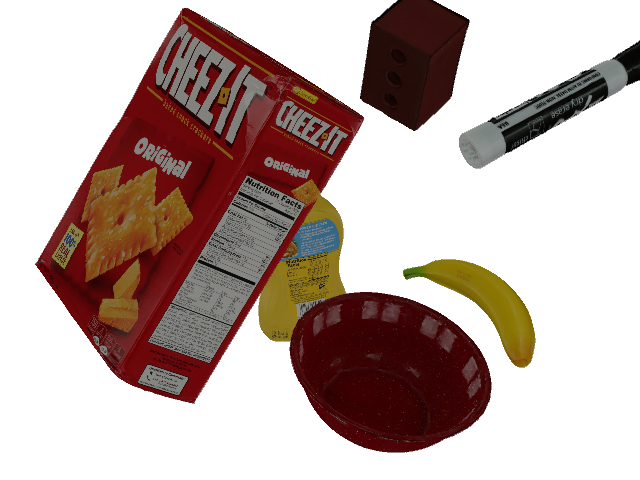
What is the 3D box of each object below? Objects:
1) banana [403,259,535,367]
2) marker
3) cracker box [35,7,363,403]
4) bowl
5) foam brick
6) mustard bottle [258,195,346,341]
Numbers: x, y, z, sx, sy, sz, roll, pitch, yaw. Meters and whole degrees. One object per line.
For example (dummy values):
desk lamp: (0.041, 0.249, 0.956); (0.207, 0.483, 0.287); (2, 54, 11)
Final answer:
banana: (0.170, 0.066, 1.115); (0.069, 0.037, 0.198); (-38, 40, -12)
marker: (0.123, -0.070, 0.530); (0.121, 0.020, 0.020); (-28, 8, -16)
cracker box: (-0.089, -0.029, 0.701); (0.072, 0.214, 0.164); (24, 10, -40)
bowl: (0.050, 0.114, 0.845); (0.162, 0.055, 0.162); (9, 37, -7)
foam brick: (0.067, -0.129, 0.769); (0.053, 0.051, 0.078); (33, -33, 19)
mustard bottle: (-0.022, 0.008, 1.131); (0.096, 0.192, 0.058); (-10, 22, -18)
